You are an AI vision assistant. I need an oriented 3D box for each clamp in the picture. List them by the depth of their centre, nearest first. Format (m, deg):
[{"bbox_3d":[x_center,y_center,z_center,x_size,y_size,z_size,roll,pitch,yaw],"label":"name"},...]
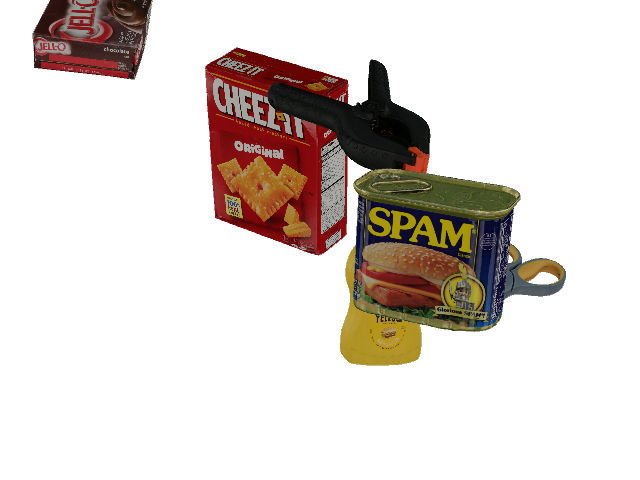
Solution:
[{"bbox_3d":[0.031,-0.103,0.925,0.120,0.039,0.172,-16,40,-15],"label":"clamp"}]

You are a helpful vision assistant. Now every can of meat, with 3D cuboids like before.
[{"bbox_3d":[0.071,0.006,0.682,0.102,0.084,0.057,11,22,22],"label":"can of meat"}]

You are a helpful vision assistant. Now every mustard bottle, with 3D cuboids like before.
[{"bbox_3d":[0.077,0.050,1.265,0.096,0.192,0.058,0,14,-13],"label":"mustard bottle"}]

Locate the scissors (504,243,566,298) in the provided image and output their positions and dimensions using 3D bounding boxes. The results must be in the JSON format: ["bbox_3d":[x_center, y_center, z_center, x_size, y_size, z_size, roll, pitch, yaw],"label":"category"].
[{"bbox_3d":[0.157,0.037,1.015,0.201,0.016,0.096,-11,38,-41],"label":"scissors"}]

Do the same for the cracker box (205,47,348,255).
[{"bbox_3d":[-0.052,-0.104,1.275,0.164,0.214,0.072,21,40,28],"label":"cracker box"}]

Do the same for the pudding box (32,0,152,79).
[{"bbox_3d":[-0.203,-0.189,0.962,0.090,0.039,0.113,7,33,-5],"label":"pudding box"}]
